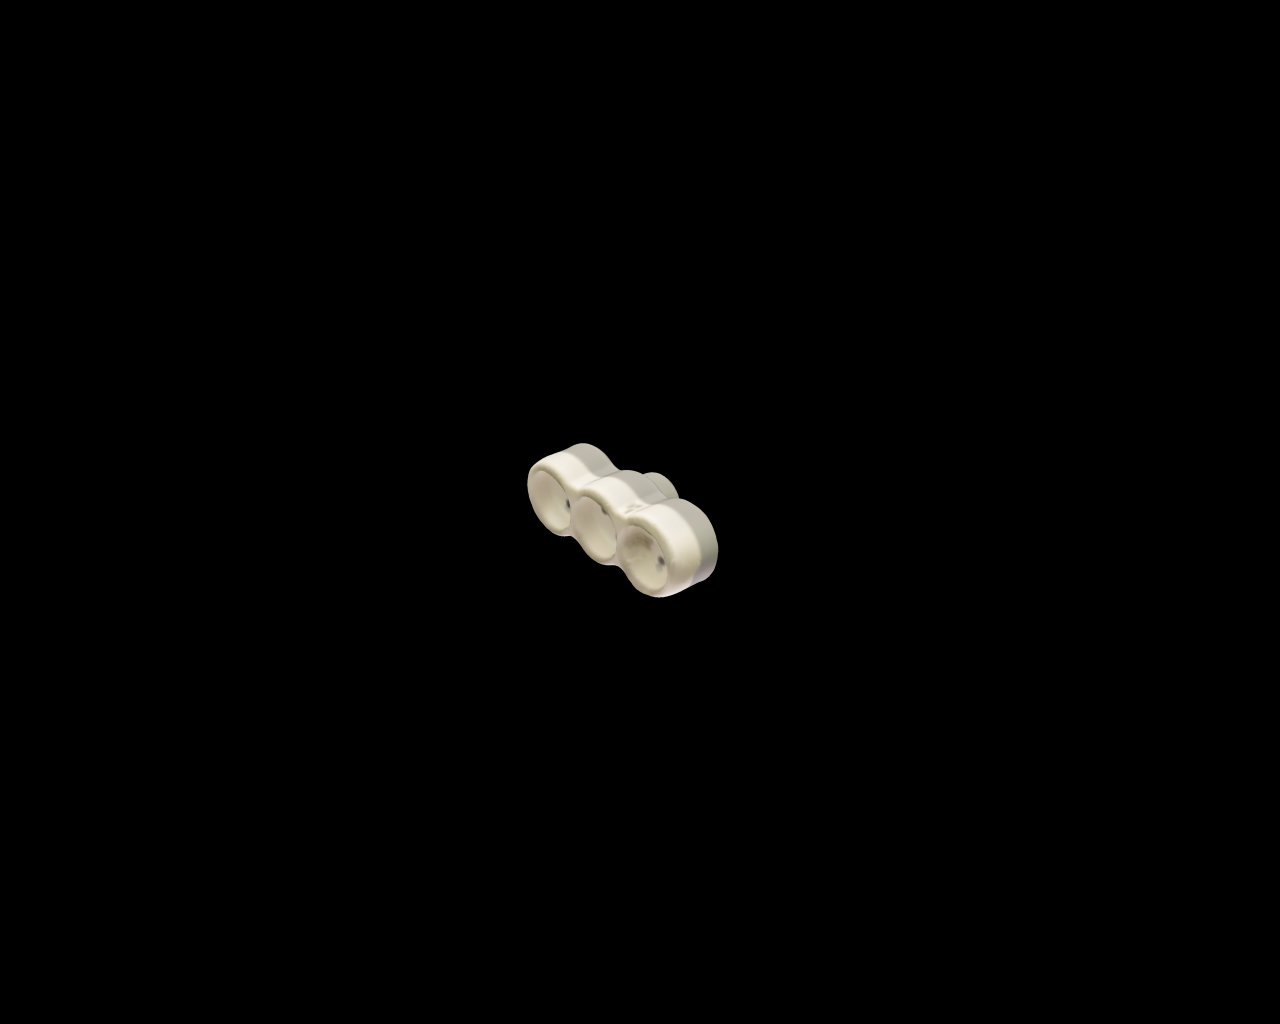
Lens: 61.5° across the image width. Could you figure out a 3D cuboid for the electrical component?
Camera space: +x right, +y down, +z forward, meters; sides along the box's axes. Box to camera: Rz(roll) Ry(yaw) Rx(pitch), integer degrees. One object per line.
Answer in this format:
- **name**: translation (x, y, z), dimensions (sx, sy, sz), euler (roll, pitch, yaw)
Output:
- **electrical component**: translation (0.001, -0.003, 0.650), dimensions (0.074, 0.052, 0.138), euler (-24, 39, -34)
